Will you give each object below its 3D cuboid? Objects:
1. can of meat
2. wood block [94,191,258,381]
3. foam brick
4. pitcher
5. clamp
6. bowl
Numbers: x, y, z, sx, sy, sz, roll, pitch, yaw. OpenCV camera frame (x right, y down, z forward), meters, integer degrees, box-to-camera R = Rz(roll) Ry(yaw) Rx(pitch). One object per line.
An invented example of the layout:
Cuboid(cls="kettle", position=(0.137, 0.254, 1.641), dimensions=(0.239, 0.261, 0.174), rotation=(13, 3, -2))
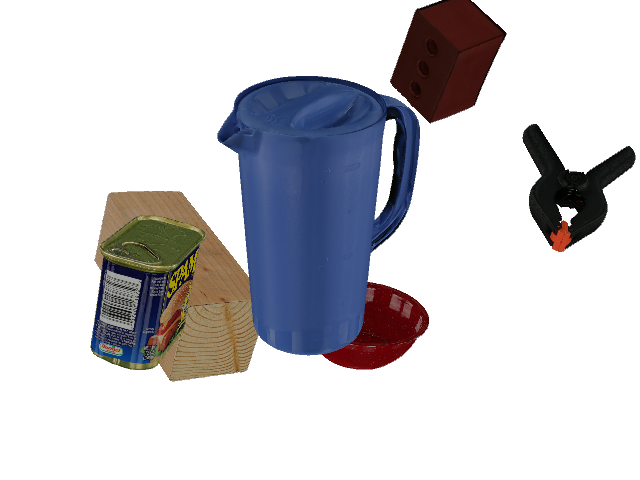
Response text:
Cuboid(cls="can of meat", position=(-0.129, 0.037, 0.790), dimensions=(0.057, 0.084, 0.102), rotation=(15, 19, 6))
Cuboid(cls="wood block", position=(-0.147, 0.040, 1.092), dimensions=(0.090, 0.091, 0.206), rotation=(-3, 34, -35))
Cuboid(cls="foam brick", position=(0.096, -0.139, 0.816), dimensions=(0.051, 0.053, 0.078), rotation=(-26, -28, -30))
Cuboid(cls="pitcher", position=(0.000, -0.021, 0.982), dimensions=(0.149, 0.243, 0.144), rotation=(11, 33, 17))
Cuboid(cls="clamp", position=(0.252, -0.060, 1.111), dimensions=(0.120, 0.039, 0.171), rotation=(17, 45, 19))
Cuboid(cls="bowl", position=(0.046, 0.107, 1.272), dimensions=(0.162, 0.055, 0.162), rotation=(4, 24, -2))
